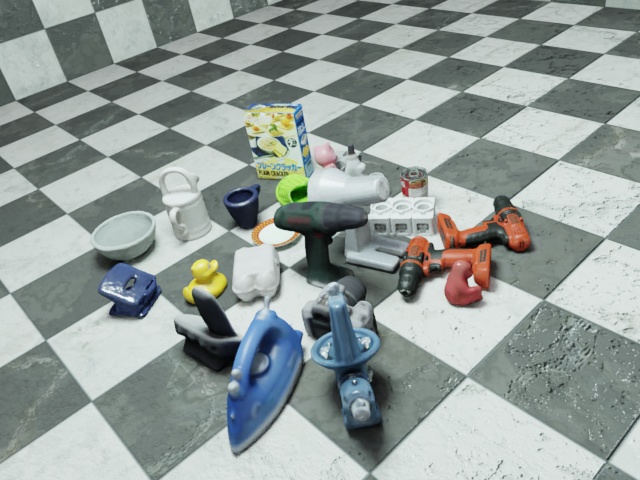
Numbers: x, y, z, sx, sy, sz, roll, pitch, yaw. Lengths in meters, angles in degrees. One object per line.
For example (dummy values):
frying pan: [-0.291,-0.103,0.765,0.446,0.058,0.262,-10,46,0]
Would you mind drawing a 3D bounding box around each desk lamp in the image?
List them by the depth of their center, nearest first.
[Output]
desk lamp: [0.086,-0.057,1.281,0.202,0.214,0.118,11,41,28]

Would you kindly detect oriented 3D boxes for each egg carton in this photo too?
egg carton: [-0.142,0.071,1.288,0.107,0.069,0.150,-10,36,0]

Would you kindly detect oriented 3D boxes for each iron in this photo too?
iron: [-0.115,0.226,1.008,0.118,0.142,0.258,2,38,17]

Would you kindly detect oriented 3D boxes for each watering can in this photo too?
watering can: [-0.353,-0.107,1.478,0.101,0.194,0.172,-15,36,-6]

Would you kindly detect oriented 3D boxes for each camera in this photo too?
camera: [0.052,0.130,1.131,0.142,0.101,0.137,12,41,28]

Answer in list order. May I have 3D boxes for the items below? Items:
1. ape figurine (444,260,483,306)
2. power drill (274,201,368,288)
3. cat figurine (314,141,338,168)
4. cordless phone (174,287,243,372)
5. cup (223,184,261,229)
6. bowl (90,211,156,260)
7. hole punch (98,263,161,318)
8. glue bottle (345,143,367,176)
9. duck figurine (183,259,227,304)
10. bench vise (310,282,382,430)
ape figurine: [0.284,0.081,1.146,0.076,0.092,0.077,-12,36,-2]
power drill: [0.011,0.004,1.220,0.228,0.209,0.076,13,42,29]
cat figurine: [0.023,-0.214,1.592,0.067,0.118,0.127,-15,36,-5]
cordless phone: [-0.224,0.148,1.105,0.147,0.185,0.094,16,44,32]
cup: [-0.189,-0.084,1.489,0.091,0.095,0.118,15,43,31]
bowl: [-0.493,0.001,1.469,0.167,0.075,0.167,-7,36,5]
hole punch: [-0.425,0.110,1.289,0.101,0.091,0.109,1,37,15]
glue bottle: [0.090,-0.169,1.466,0.078,0.173,0.037,1,38,16]
duck figurine: [-0.264,0.086,1.284,0.105,0.086,0.077,-33,41,-28]
bench vise: [0.057,0.188,0.948,0.122,0.220,0.206,-23,38,-16]
